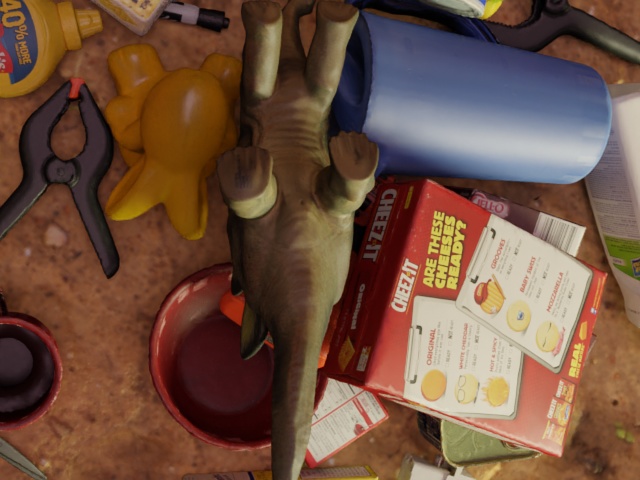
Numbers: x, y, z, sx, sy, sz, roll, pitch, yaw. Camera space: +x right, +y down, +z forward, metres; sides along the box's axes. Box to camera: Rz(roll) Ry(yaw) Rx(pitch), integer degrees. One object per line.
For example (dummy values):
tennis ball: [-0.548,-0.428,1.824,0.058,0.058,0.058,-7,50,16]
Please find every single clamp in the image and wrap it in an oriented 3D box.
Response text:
clamp: [0.219,-0.216,0.986,0.210,0.036,0.164,-20,103,-6]
clamp: [-0.230,-0.053,0.908,0.120,0.039,0.171,1,89,-16]

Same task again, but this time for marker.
marker: [-0.138,-0.202,0.926,0.121,0.020,0.020,11,91,-11]

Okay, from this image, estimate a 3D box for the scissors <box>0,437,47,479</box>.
scissors: [-0.333,0.156,0.912,0.096,0.016,0.201,-36,99,-5]

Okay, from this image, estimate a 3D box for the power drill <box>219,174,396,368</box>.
power drill: [-0.006,0.001,0.919,0.184,0.057,0.187,35,66,-3]

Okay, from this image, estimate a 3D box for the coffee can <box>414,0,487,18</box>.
coffee can: [0.105,-0.260,0.839,0.102,0.103,0.140,20,96,-12]

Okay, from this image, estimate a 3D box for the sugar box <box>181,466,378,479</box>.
sugar box: [-0.037,0.256,0.963,0.176,0.048,0.093,0,94,-8]

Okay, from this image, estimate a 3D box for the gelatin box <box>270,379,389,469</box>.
gelatin box: [0.007,0.152,0.972,0.089,0.030,0.073,-33,98,-7]

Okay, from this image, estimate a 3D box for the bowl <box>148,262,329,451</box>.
bowl: [-0.074,0.104,0.925,0.162,0.055,0.162,6,72,-19]

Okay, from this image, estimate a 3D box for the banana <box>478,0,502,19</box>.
banana: [0.149,-0.252,0.935,0.037,0.070,0.197,40,42,-31]

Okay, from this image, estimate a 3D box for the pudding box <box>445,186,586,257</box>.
pudding box: [0.168,-0.016,0.962,0.113,0.090,0.039,20,91,-12]

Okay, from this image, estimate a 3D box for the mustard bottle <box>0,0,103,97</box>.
mustard bottle: [-0.275,-0.163,0.882,0.191,0.058,0.096,-13,96,-10]

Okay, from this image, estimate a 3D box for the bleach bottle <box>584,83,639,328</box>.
bleach bottle: [0.294,-0.017,0.992,0.068,0.103,0.251,-17,103,-16]

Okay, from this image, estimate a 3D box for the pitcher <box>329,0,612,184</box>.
pitcher: [0.120,-0.123,0.914,0.242,0.145,0.149,5,112,-22]

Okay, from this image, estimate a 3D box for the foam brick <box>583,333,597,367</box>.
foam brick: [0.209,0.096,0.983,0.051,0.078,0.053,27,88,-10]

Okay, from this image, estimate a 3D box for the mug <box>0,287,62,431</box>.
mug: [-0.263,0.093,0.888,0.093,0.081,0.117,-14,96,-10]

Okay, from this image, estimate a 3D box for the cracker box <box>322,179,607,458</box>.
cracker box: [0.121,0.066,0.860,0.213,0.072,0.164,24,77,-30]

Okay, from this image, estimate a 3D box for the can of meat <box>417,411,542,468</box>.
can of meat: [0.146,0.165,0.972,0.102,0.084,0.057,-6,95,-11]
